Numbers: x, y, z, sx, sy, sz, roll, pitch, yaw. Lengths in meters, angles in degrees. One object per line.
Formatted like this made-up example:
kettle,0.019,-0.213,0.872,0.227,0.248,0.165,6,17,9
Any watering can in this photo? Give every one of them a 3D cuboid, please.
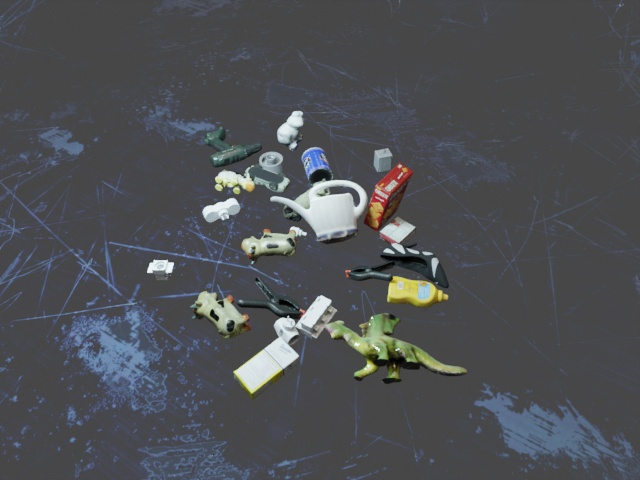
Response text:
watering can,0.006,-0.094,1.867,0.347,0.103,0.225,-10,85,2

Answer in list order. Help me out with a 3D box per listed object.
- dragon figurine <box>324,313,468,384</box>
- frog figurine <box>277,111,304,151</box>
dragon figurine,0.215,0.303,1.541,0.410,0.119,0.249,6,37,-6
frog figurine,-0.130,-0.497,2.276,0.124,0.155,0.140,29,52,27
